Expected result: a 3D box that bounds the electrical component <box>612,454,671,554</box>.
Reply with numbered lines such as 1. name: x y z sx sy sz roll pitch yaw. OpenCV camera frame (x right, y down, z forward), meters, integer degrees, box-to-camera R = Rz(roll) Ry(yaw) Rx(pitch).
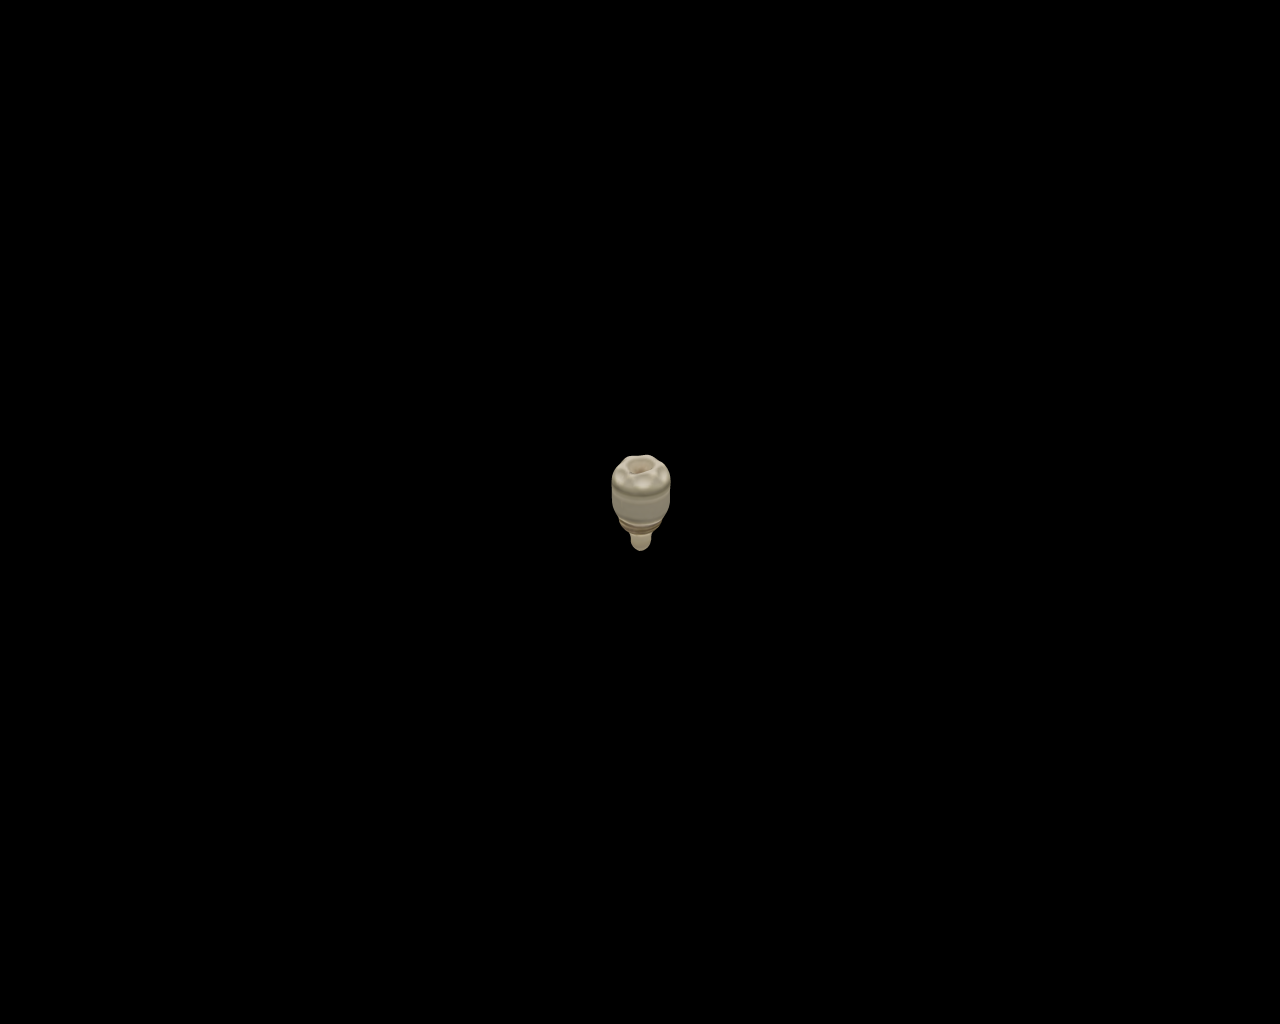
1. electrical component: 0.001 -0.003 0.650 0.035 0.061 0.035 0 31 0
